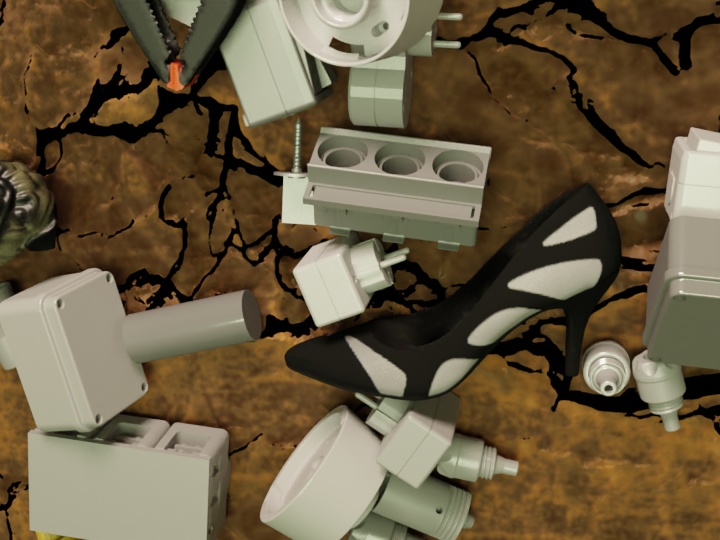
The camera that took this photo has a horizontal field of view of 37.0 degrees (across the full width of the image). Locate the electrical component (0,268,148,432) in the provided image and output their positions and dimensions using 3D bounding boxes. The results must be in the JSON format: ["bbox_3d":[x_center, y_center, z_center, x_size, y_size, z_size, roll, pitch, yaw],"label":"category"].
[{"bbox_3d":[-0.221,0.063,0.839,0.057,0.078,0.113,-7,105,28],"label":"electrical component"}]

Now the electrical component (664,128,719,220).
[{"bbox_3d":[0.261,-0.060,0.729,0.096,0.061,0.061,6,107,8],"label":"electrical component"}]

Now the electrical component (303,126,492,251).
[{"bbox_3d":[0.028,-0.057,0.767,0.121,0.078,0.063,8,137,8],"label":"electrical component"}]

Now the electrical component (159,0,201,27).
[{"bbox_3d":[-0.119,-0.274,0.735,0.105,0.060,0.186,25,109,2],"label":"electrical component"}]

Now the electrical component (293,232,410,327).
[{"bbox_3d":[0.000,0.000,0.792,0.077,0.065,0.047,-20,102,15],"label":"electrical component"}]

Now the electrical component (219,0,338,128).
[{"bbox_3d":[-0.061,-0.157,0.758,0.061,0.061,0.096,-17,103,15],"label":"electrical component"}]

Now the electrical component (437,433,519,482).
[{"bbox_3d":[0.092,0.148,0.836,0.061,0.035,0.035,12,108,4],"label":"electrical component"}]

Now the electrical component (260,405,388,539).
[{"bbox_3d":[-0.020,0.165,0.826,0.060,0.108,0.108,38,109,-9],"label":"electrical component"}]

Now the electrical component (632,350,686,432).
[{"bbox_3d":[0.224,0.090,0.795,0.035,0.035,0.061,-15,106,14],"label":"electrical component"}]

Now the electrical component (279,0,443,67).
[{"bbox_3d":[-0.001,-0.182,0.695,0.099,0.064,0.099,9,115,20],"label":"electrical component"}]

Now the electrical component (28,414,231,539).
[{"bbox_3d":[-0.187,0.170,0.879,0.150,0.061,0.089,7,107,8],"label":"electrical component"}]

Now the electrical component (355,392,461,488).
[{"bbox_3d":[0.030,0.110,0.810,0.076,0.083,0.047,34,109,-1],"label":"electrical component"}]

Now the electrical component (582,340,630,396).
[{"bbox_3d":[0.180,0.075,0.784,0.035,0.061,0.035,3,107,10],"label":"electrical component"}]

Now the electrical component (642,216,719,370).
[{"bbox_3d":[0.238,0.019,0.727,0.078,0.057,0.113,6,152,8],"label":"electrical component"}]

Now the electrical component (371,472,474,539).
[{"bbox_3d":[0.052,0.184,0.848,0.081,0.043,0.043,24,109,-9],"label":"electrical component"}]

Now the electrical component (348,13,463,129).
[{"bbox_3d":[0.034,-0.167,0.743,0.074,0.052,0.138,5,107,9],"label":"electrical component"}]

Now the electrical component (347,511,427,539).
[{"bbox_3d":[0.022,0.215,0.864,0.062,0.043,0.043,18,109,3],"label":"electrical component"}]

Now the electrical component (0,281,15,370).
[{"bbox_3d":[-0.288,0.048,0.872,0.044,0.044,0.065,-22,106,16],"label":"electrical component"}]
